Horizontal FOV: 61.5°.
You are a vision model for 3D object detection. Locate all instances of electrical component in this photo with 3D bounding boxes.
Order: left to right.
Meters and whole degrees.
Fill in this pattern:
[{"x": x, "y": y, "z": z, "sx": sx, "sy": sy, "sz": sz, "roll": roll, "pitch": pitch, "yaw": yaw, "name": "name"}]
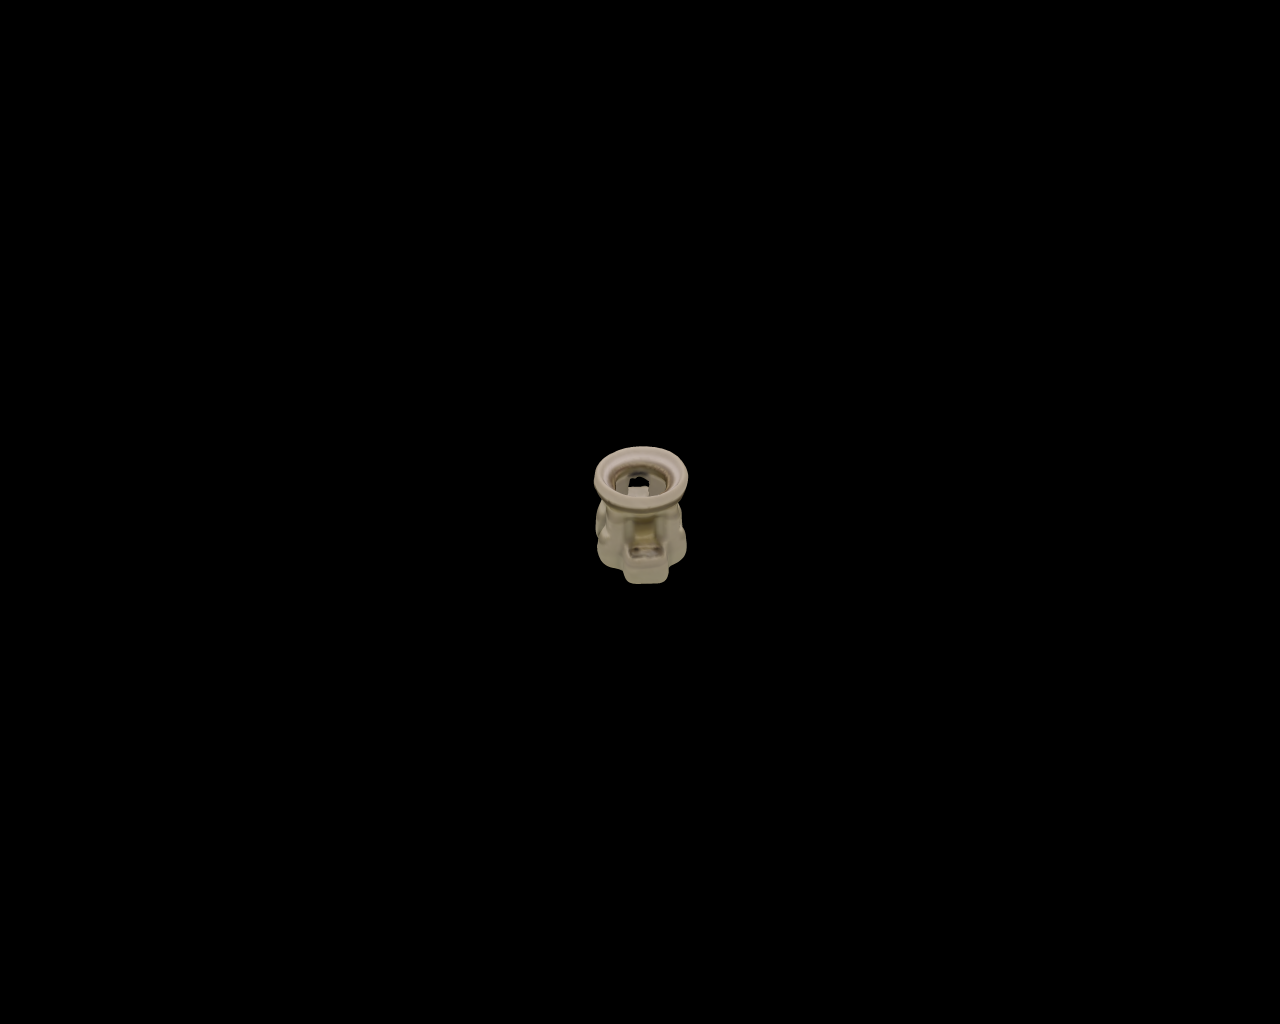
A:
[{"x": 0.001, "y": -0.003, "z": 0.650, "sx": 0.058, "sy": 0.056, "sz": 0.078, "roll": -3, "pitch": 37, "yaw": -4, "name": "electrical component"}]
